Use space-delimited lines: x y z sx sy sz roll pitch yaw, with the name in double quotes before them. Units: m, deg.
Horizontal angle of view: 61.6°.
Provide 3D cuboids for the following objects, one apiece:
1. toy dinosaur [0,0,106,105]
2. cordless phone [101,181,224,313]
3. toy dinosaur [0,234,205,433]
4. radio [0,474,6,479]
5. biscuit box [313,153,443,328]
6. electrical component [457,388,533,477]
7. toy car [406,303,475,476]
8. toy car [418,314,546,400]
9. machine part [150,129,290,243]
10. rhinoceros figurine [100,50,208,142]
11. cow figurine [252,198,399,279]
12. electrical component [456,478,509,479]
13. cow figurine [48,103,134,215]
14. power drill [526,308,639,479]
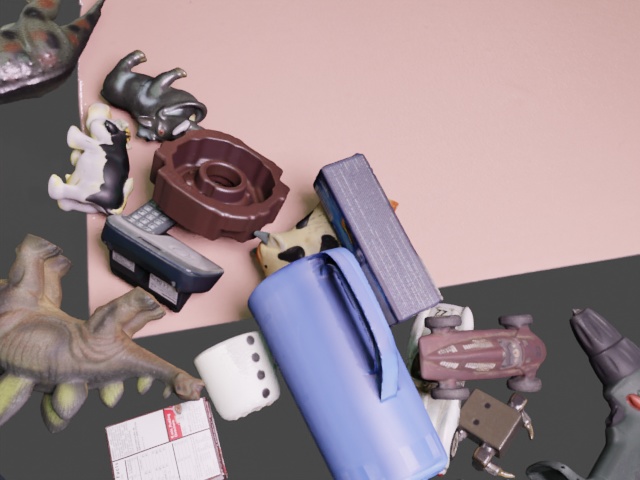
"toy dinosaur" -0.449 -0.257 0.783 0.405 0.131 0.192 -34 82 -24
"cordless phone" -0.169 -0.012 0.695 0.147 0.088 0.184 29 47 11
"toy dinosaur" -0.346 0.096 0.607 0.472 0.105 0.198 21 66 12
"radio" -0.370 0.236 0.512 0.230 0.131 0.073 34 63 13
"biscuit box" 0.063 -0.001 0.633 0.063 0.059 0.202 -22 78 -18
"electrical component" 0.197 0.219 0.615 0.078 0.045 0.102 17 55 37
"toy car" 0.129 0.165 0.617 0.074 0.056 0.202 5 58 27
"toy car" 0.184 0.124 0.587 0.202 0.053 0.089 8 77 -39
"machine part" -0.130 -0.071 0.699 0.179 0.056 0.179 18 37 -14
"rhinoceros figurine" -0.235 -0.196 0.783 0.190 0.073 0.112 33 64 13
"cow figurine" -0.001 -0.002 0.693 0.127 0.085 0.195 35 68 7
"electrical component" 0.151 0.293 0.567 0.119 0.047 0.075 -25 67 -16
"cow figurine" -0.296 -0.113 0.738 0.098 0.068 0.167 11 65 -5
"power drill" 0.328 0.215 0.609 0.207 0.086 0.232 -33 72 -29
